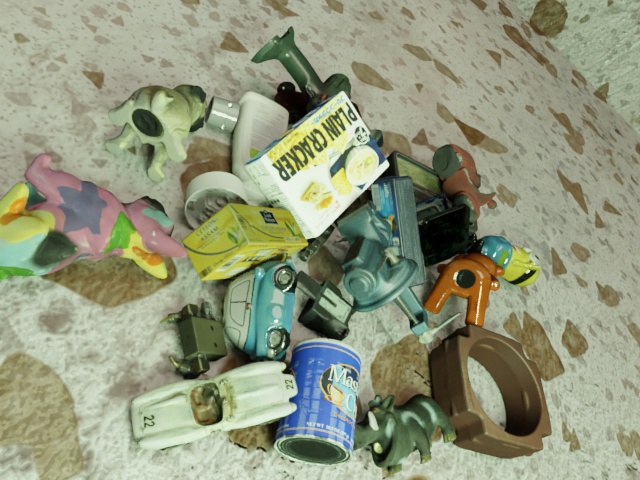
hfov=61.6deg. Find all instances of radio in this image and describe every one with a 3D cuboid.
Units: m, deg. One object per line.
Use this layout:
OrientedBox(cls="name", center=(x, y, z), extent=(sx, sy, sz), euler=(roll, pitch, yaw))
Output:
OrientedBox(cls="radio", center=(0.228, -0.084, 1.148), extent=(0.229, 0.073, 0.131), euler=(21, 48, -23))

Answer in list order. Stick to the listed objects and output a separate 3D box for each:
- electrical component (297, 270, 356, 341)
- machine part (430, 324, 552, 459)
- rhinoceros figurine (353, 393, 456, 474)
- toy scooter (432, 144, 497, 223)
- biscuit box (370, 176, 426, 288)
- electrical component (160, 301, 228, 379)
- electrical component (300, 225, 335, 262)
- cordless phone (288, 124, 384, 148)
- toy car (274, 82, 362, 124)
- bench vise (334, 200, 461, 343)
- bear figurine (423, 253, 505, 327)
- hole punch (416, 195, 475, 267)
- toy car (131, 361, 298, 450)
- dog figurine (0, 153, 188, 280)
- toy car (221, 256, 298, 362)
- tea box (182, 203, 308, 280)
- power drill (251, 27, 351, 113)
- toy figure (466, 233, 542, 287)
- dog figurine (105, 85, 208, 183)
OrientedBox(cls="electrical component", center=(-0.001, 0.104, 0.857), extent=(0.119, 0.048, 0.075), euler=(36, 43, -10))
OrientedBox(cls="machine part", center=(0.293, 0.264, 0.934), extent=(0.201, 0.087, 0.201), euler=(21, 50, -23))
OrientedBox(cls="rhinoceros figurine", center=(0.118, 0.278, 0.793), extent=(0.190, 0.073, 0.112), euler=(-3, 64, -42))
OrientedBox(cls="toy scooter", center=(0.315, -0.117, 1.135), extent=(0.135, 0.075, 0.184), euler=(5, 61, -36))
OrientedBox(cls="biscuit box", center=(0.142, -0.015, 0.981), extent=(0.063, 0.059, 0.202), euler=(-10, 94, -44))
OrientedBox(cls="electrical component", center=(-0.168, 0.132, 0.718), extent=(0.078, 0.045, 0.102), euler=(22, 44, -62))
OrientedBox(cls="electrical component", center=(-0.002, -0.003, 0.923), extent=(0.021, 0.063, 0.094), euler=(41, 43, -5))
OrientedBox(cls="cordless phone", center=(0.023, -0.196, 1.084), extent=(0.184, 0.088, 0.146), euler=(27, 44, 8))
OrientedBox(cls="toy car", center=(-0.004, -0.275, 1.130), extent=(0.202, 0.053, 0.089), euler=(-1, 58, -32))
OrientedBox(cls="bench vise", center=(0.112, 0.062, 0.876), extent=(0.240, 0.129, 0.224), euler=(52, 16, -13))
OrientedBox(cls="bear figurine", center=(0.291, 0.088, 1.061), extent=(0.120, 0.131, 0.195), euler=(20, 5, 20))
OrientedBox(cls="hole punch", center=(0.222, -0.021, 1.046), extent=(0.142, 0.115, 0.092), euler=(-21, 33, -22))
OrientedBox(cls="toy car", center=(-0.125, 0.200, 0.657), extent=(0.202, 0.056, 0.073), euler=(-10, 64, -17))
OrientedBox(cls="dog figurine", center=(-0.287, 0.000, 0.680), extent=(0.219, 0.108, 0.191), euler=(30, 45, -19))
OrientedBox(cls="toy car", center=(-0.089, 0.102, 0.767), extent=(0.103, 0.109, 0.161), euler=(9, 63, -3))
OrientedBox(cls="tea box", center=(-0.103, 0.004, 0.779), extent=(0.068, 0.098, 0.169), euler=(60, 20, 13))
OrientedBox(cls="power drill", center=(-0.029, -0.291, 1.018), extent=(0.207, 0.086, 0.232), euler=(43, 43, -11))
OrientedBox(cls="toy figure", center=(0.402, 0.042, 1.184), extent=(0.180, 0.089, 0.082), euler=(17, 46, -16))
OrientedBox(cls="dog figurine", center=(-0.227, -0.209, 0.836), extent=(0.121, 0.172, 0.190), euler=(41, 50, -20))
